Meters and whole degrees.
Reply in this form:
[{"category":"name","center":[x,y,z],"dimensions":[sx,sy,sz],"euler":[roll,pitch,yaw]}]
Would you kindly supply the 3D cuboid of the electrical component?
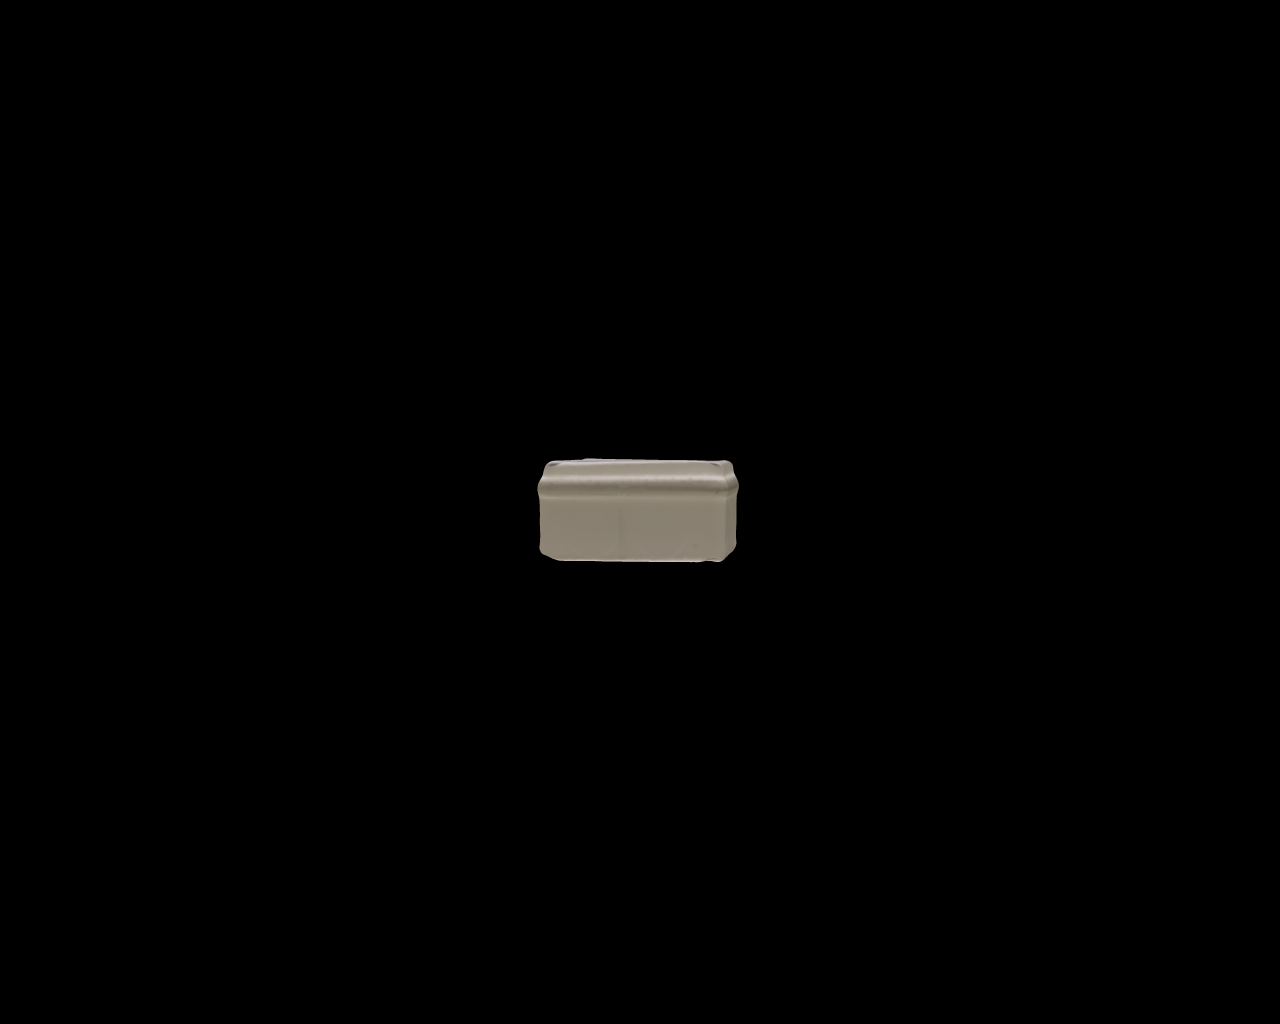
[{"category":"electrical component","center":[0.001,-0.003,0.650],"dimensions":[0.113,0.057,0.078],"euler":[1,4,11]}]
